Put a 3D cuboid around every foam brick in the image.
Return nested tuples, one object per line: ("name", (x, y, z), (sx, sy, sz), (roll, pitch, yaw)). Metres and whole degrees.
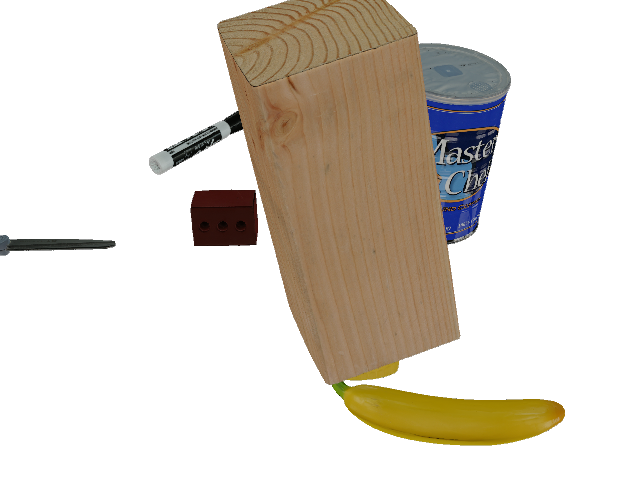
("foam brick", (-0.116, -0.028, 1.291), (0.078, 0.053, 0.051), (-2, 27, 2))

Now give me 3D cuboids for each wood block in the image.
("wood block", (0.014, -0.030, 0.620), (0.090, 0.206, 0.090), (-19, 36, -8))

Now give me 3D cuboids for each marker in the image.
("marker", (-0.115, -0.097, 1.034), (0.020, 0.020, 0.120), (0, 27, 48))

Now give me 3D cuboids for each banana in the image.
("banana", (0.105, 0.140, 0.880), (0.198, 0.037, 0.069), (8, 29, 4))

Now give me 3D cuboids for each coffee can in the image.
("coffee can", (0.097, -0.082, 0.905), (0.102, 0.140, 0.103), (5, 34, -3))

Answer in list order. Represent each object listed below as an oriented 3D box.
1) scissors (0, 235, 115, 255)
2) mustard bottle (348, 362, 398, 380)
("scissors", (-0.279, 0.011, 0.872), (0.202, 0.016, 0.096), (5, 24, 6))
("mustard bottle", (0.059, 0.092, 1.437), (0.096, 0.192, 0.058), (-3, 21, -8))
